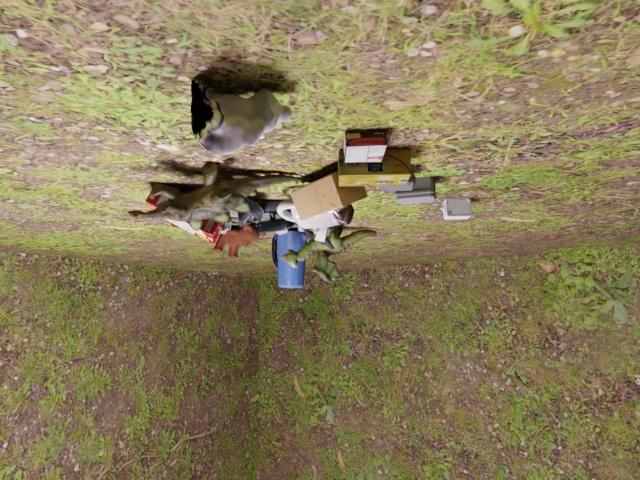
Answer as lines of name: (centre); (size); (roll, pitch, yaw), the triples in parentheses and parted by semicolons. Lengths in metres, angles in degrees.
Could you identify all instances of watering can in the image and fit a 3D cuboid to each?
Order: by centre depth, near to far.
watering can: (0.005, -0.083, 1.642); (0.224, 0.105, 0.345); (-6, 168, 21)

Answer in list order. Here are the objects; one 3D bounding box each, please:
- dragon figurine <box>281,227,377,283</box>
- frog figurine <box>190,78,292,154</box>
dragon figurine: (0.046, 0.055, 2.090); (0.410, 0.246, 0.120); (4, 163, -13)
frog figurine: (-0.136, -0.207, 0.888); (0.160, 0.121, 0.139); (-3, -154, -39)
